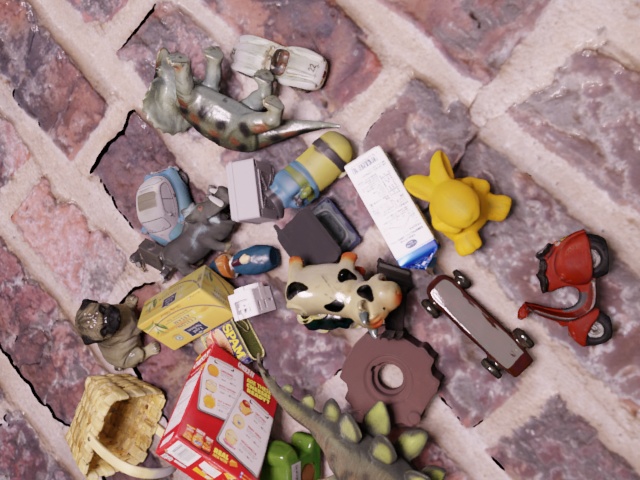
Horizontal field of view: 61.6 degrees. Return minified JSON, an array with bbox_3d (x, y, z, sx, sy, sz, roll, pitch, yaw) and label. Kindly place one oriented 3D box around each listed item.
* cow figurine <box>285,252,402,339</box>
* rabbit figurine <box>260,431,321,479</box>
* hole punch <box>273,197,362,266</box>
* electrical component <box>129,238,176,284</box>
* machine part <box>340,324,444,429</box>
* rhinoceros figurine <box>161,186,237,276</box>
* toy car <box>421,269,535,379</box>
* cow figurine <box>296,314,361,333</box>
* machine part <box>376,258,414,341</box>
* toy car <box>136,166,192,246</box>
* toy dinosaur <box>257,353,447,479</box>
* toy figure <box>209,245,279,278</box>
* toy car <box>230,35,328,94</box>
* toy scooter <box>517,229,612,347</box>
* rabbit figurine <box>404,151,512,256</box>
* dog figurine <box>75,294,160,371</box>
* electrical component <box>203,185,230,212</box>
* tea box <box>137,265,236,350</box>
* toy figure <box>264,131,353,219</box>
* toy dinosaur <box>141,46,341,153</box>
[{"bbox_3d":[0.035,0.089,0.865,0.195,0.085,0.127,-3,56,21],"label":"cow figurine"},{"bbox_3d":[-0.085,0.428,0.988,0.170,0.121,0.159,-6,94,36],"label":"rabbit figurine"},{"bbox_3d":[-0.002,-0.003,0.973,0.142,0.092,0.116,51,133,2],"label":"hole punch"},{"bbox_3d":[-0.335,0.043,1.084,0.102,0.078,0.045,28,60,12],"label":"electrical component"},{"bbox_3d":[0.123,0.237,0.936,0.180,0.056,0.179,-1,88,18],"label":"machine part"},{"bbox_3d":[-0.221,-0.018,1.015,0.112,0.073,0.190,38,104,-18],"label":"rhinoceros figurine"},{"bbox_3d":[0.261,0.139,0.894,0.089,0.053,0.202,-46,72,1],"label":"toy car"},{"bbox_3d":[0.048,0.124,0.941,0.167,0.098,0.068,-9,80,18],"label":"cow figurine"},{"bbox_3d":[0.124,0.102,0.908,0.039,0.084,0.139,-31,43,48],"label":"machine part"},{"bbox_3d":[-0.309,-0.067,1.059,0.109,0.103,0.161,-12,87,17],"label":"toy car"},{"bbox_3d":[0.070,0.360,0.891,0.472,0.105,0.198,30,117,5],"label":"toy dinosaur"},{"bbox_3d":[-0.154,0.047,1.027,0.155,0.064,0.058,-12,45,21],"label":"toy figure"},{"bbox_3d":[-0.082,-0.333,1.013,0.202,0.056,0.073,20,95,17],"label":"toy car"},{"bbox_3d":[0.381,0.076,0.847,0.135,0.075,0.183,-3,92,19],"label":"toy scooter"},{"bbox_3d":[0.219,-0.064,0.850,0.122,0.173,0.162,-41,82,17],"label":"rabbit figurine"},{"bbox_3d":[-0.411,0.192,1.041,0.121,0.190,0.172,10,94,18],"label":"dog figurine"},{"bbox_3d":[-0.209,-0.059,1.067,0.063,0.021,0.094,14,94,18],"label":"electrical component"},{"bbox_3d":[-0.249,0.130,1.020,0.170,0.068,0.098,-32,124,23],"label":"tea box"},{"bbox_3d":[-0.017,-0.117,0.952,0.180,0.089,0.082,-37,79,-11],"label":"toy figure"},{"bbox_3d":[-0.174,-0.235,1.011,0.405,0.131,0.192,31,139,5],"label":"toy dinosaur"}]
